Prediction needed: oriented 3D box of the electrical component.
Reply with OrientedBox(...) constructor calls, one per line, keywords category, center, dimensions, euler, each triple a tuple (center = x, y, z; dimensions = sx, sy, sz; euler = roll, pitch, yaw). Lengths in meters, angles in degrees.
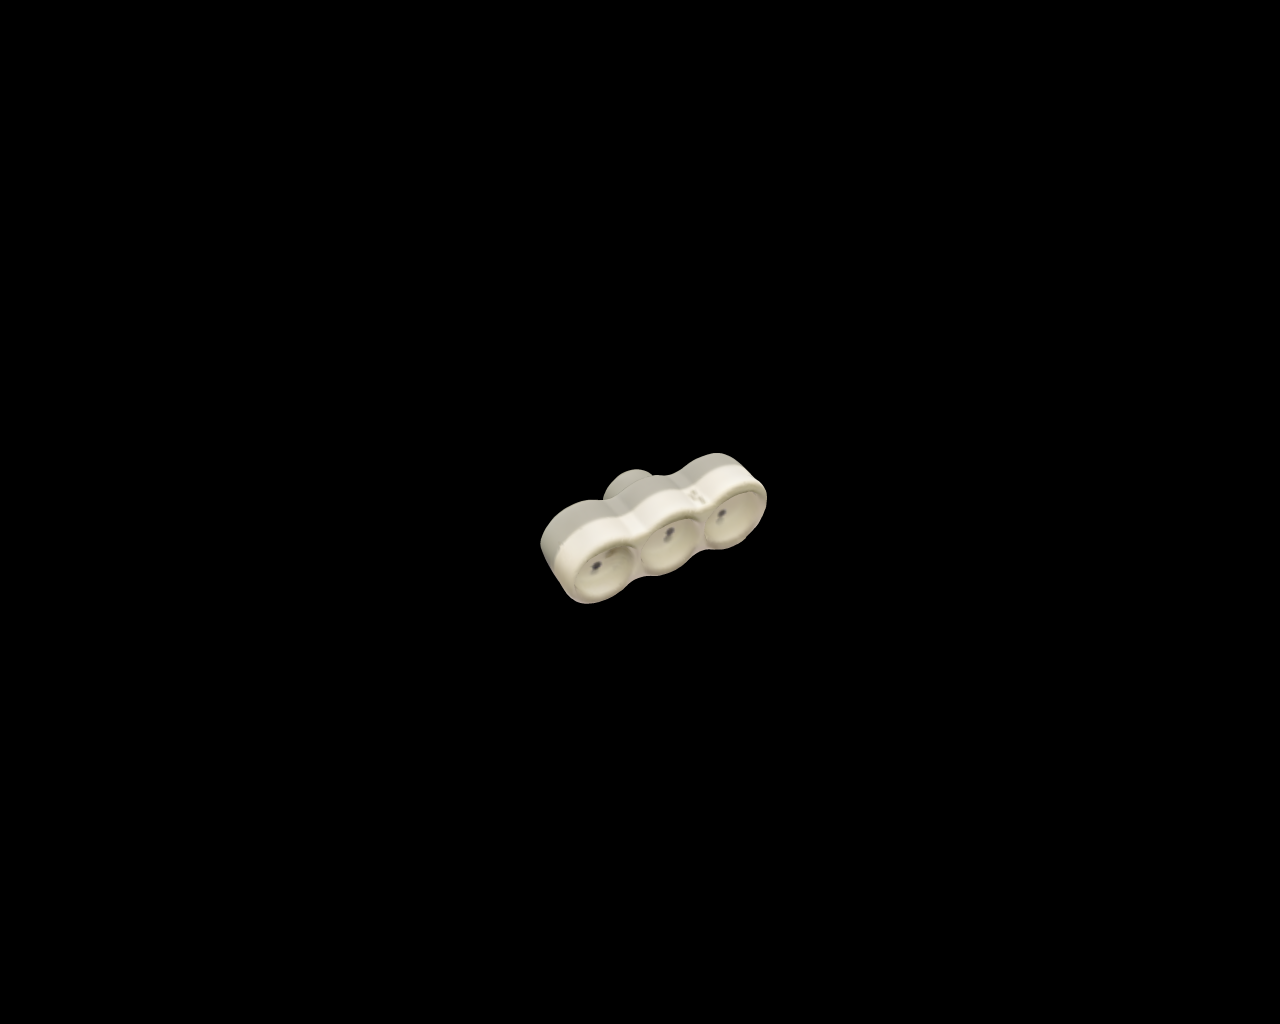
OrientedBox(category="electrical component", center=(0.001, -0.003, 0.650), dimensions=(0.138, 0.052, 0.074), euler=(-22, 49, -21))
